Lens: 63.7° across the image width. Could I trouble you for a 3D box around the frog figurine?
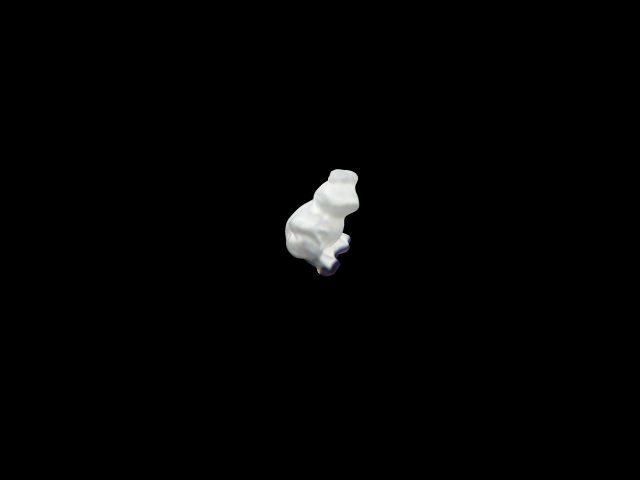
[{"bbox_3d":[0.003,-0.043,0.850,0.123,0.156,0.139,23,38,33],"label":"frog figurine"}]
